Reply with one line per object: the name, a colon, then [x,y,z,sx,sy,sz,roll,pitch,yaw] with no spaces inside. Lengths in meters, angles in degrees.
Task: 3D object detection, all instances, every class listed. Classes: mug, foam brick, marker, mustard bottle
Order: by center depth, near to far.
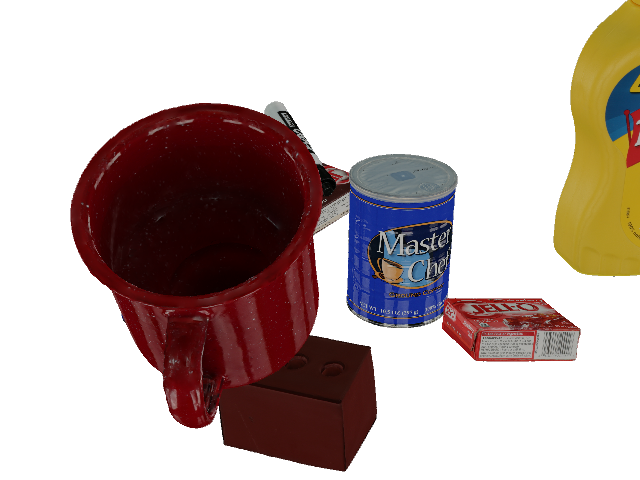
mug: [-0.043,0.017,0.416,0.093,0.117,0.081,-1,-34,3]
foam brick: [-0.013,0.088,0.604,0.078,0.051,0.053,8,31,19]
mustard bottle: [0.190,-0.075,0.610,0.096,0.192,0.058,-7,29,-12]
marker: [-0.017,-0.075,0.877,0.020,0.020,0.121,0,38,-29]

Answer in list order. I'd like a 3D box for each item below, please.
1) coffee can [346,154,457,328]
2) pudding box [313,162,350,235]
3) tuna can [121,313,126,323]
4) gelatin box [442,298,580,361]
coffee can: [0.077,-0.001,1.039,0.103,0.140,0.103,0,27,0]
pudding box: [-0.009,-0.055,1.343,0.090,0.039,0.113,22,41,34]
tuna can: [-0.139,0.058,0.979,0.086,0.034,0.086,7,15,-2]
gelatin box: [0.150,0.070,0.851,0.089,0.030,0.073,2,16,-14]
